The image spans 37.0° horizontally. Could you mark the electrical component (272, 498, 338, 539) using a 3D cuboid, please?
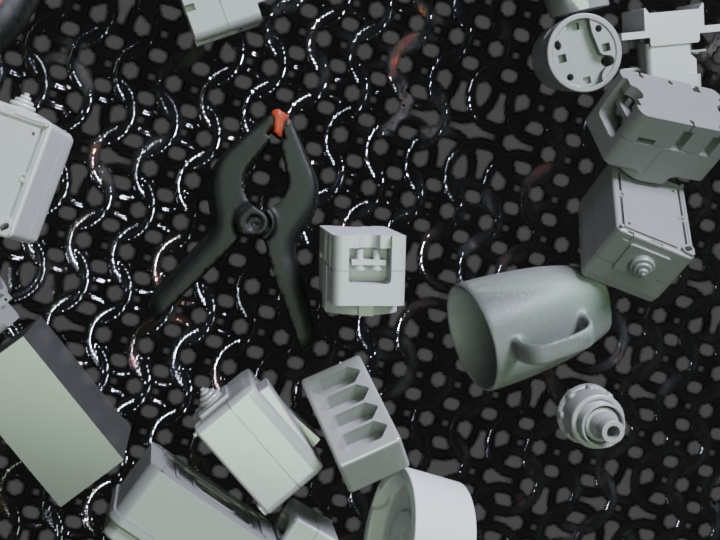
[{"bbox_3d":[-0.040,0.228,0.798,0.076,0.047,0.083,33,91,-11],"label":"electrical component"}]

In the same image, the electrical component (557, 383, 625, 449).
[{"bbox_3d":[0.179,0.114,0.810,0.048,0.062,0.048,-1,97,-9],"label":"electrical component"}]

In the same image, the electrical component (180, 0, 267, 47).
[{"bbox_3d":[-0.101,-0.206,0.736,0.056,0.050,0.089,-20,99,-6],"label":"electrical component"}]

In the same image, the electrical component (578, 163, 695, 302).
[{"bbox_3d":[0.196,-0.023,0.778,0.062,0.096,0.061,21,133,-11],"label":"electrical component"}]

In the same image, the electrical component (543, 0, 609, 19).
[{"bbox_3d":[0.134,-0.220,0.773,0.079,0.044,0.077,-13,99,-7],"label":"electrical component"}]

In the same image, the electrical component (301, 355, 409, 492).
[{"bbox_3d":[0.000,0.121,0.783,0.047,0.083,0.075,-24,138,-5],"label":"electrical component"}]

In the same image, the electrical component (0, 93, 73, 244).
[{"bbox_3d":[-0.237,-0.072,0.724,0.062,0.061,0.096,19,87,3],"label":"electrical component"}]

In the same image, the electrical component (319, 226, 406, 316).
[{"bbox_3d":[0.000,0.000,0.756,0.050,0.089,0.055,0,97,-9],"label":"electrical component"}]

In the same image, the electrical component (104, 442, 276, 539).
[{"bbox_3d":[-0.121,0.183,0.765,0.113,0.078,0.057,37,87,-11],"label":"electrical component"}]

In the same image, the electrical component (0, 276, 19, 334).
[{"bbox_3d":[-0.281,0.014,0.734,0.056,0.050,0.089,-40,100,-2],"label":"electrical component"}]

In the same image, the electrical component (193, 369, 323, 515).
[{"bbox_3d":[-0.075,0.114,0.772,0.061,0.062,0.096,-40,101,-2],"label":"electrical component"}]

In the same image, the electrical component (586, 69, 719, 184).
[{"bbox_3d":[0.215,-0.100,0.773,0.089,0.050,0.055,7,137,-24],"label":"electrical component"}]

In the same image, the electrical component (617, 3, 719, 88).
[{"bbox_3d":[0.225,-0.162,0.796,0.081,0.042,0.063,-7,101,-7],"label":"electrical component"}]

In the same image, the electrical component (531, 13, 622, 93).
[{"bbox_3d":[0.155,-0.156,0.783,0.055,0.047,0.055,-1,97,-8],"label":"electrical component"}]

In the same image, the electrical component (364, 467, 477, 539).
[{"bbox_3d":[0.048,0.200,0.780,0.060,0.108,0.108,12,95,-16],"label":"electrical component"}]
